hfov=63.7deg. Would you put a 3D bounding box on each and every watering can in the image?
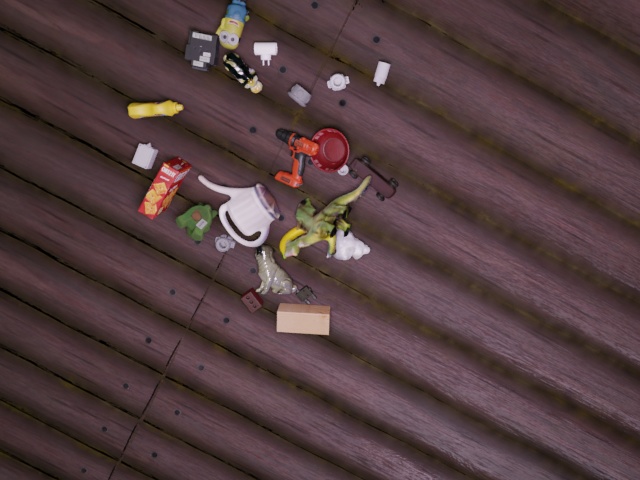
[{"bbox_3d":[-0.295,-0.140,1.959,0.223,0.105,0.345,-31,99,10],"label":"watering can"}]

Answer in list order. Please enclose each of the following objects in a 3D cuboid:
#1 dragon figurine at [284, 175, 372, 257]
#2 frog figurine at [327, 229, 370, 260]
[{"bbox_3d":[0.006,-0.096,1.906,0.245,0.120,0.414,24,74,33],"label":"dragon figurine"},{"bbox_3d":[0.112,0.021,1.950,0.159,0.140,0.120,7,122,4],"label":"frog figurine"}]
